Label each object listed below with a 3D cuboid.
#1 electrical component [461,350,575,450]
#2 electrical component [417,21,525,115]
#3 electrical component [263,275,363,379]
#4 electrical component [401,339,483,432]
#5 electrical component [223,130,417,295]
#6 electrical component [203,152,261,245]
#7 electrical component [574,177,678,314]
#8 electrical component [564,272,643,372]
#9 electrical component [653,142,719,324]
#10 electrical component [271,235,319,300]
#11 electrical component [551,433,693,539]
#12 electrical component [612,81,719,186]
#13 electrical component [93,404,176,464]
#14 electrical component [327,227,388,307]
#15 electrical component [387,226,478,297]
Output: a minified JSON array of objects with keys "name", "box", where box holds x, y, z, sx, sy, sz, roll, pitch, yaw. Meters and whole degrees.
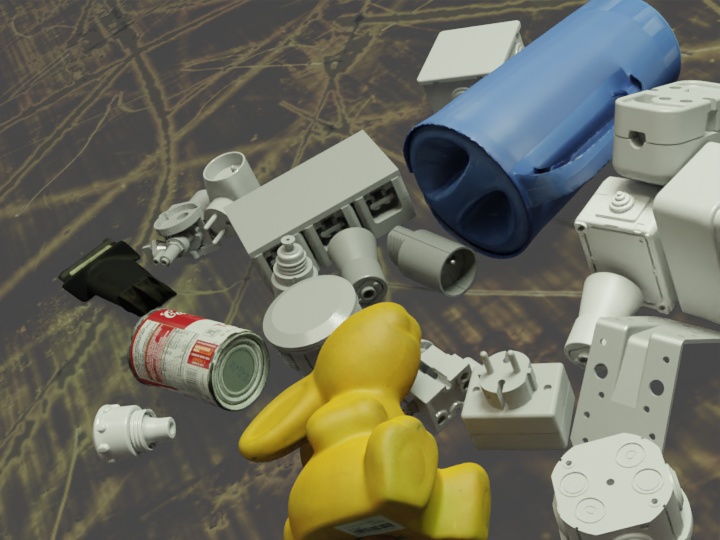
[{"name":"electrical component","box":[0.103,0.081,0.732,0.066,0.076,0.047,-5,42,26]},{"name":"electrical component","box":[0.116,-0.200,1.078,0.100,0.048,0.099,-2,44,28]},{"name":"electrical component","box":[-0.034,0.047,0.873,0.080,0.051,0.080,-16,38,13]},{"name":"electrical component","box":[0.049,0.081,0.790,0.066,0.048,0.055,-41,47,-18]},{"name":"electrical component","box":[-0.036,-0.050,0.979,0.150,0.061,0.089,-30,37,-4]},{"name":"electrical component","box":[-0.124,-0.058,1.026,0.044,0.077,0.079,5,47,34]},{"name":"electrical component","box":[0.203,-0.026,0.783,0.062,0.096,0.061,14,52,40]},{"name":"electrical component","box":[0.172,0.040,0.771,0.044,0.044,0.065,6,52,35]},{"name":"electrical component","box":[0.256,-0.021,0.734,0.078,0.113,0.057,-43,38,-20]},{"name":"electrical component","box":[-0.056,0.005,0.918,0.040,0.078,0.040,-5,38,4]},{"name":"electrical component","box":[0.157,0.143,0.649,0.080,0.051,0.080,-16,39,13]},{"name":"electrical component","box":[0.225,-0.095,0.762,0.095,0.059,0.054,-19,27,-36]},{"name":"electrical component","box":[-0.180,0.130,0.867,0.062,0.048,0.048,-7,41,13]},{"name":"electrical component","box":[0.000,0.000,0.918,0.044,0.044,0.065,-24,42,3]},{"name":"electrical component","box":[0.054,-0.010,0.895,0.043,0.043,0.081,-42,40,-20]}]
